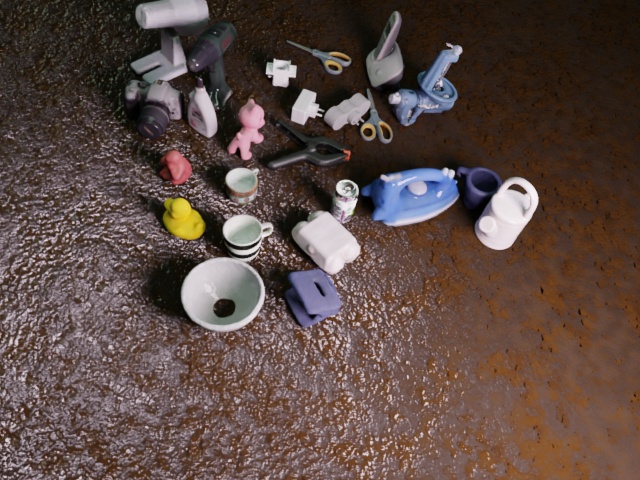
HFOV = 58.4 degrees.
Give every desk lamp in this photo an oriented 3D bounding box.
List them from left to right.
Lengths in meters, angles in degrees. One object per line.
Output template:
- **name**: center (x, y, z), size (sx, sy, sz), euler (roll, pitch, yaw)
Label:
- **desk lamp**: center (-0.396, -0.541, 1.501), size (0.204, 0.213, 0.117), euler (-37, 68, -27)

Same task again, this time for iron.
- **iron**: center (0.237, -0.127, 1.369), size (0.259, 0.141, 0.118), euler (-12, 59, -15)

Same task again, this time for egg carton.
- **egg carton**: center (0.012, 0.005, 1.293), size (0.107, 0.069, 0.150), euler (-36, 69, -27)

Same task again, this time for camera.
- **camera**: center (-0.423, -0.329, 1.427), size (0.143, 0.101, 0.137), euler (10, 56, -1)

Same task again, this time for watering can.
- **watering can**: center (0.435, -0.064, 1.325), size (0.100, 0.194, 0.173), euler (28, 58, 10)

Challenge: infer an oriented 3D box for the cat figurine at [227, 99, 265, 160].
- **cat figurine**: center (-0.179, -0.285, 1.424), size (0.067, 0.118, 0.128), euler (22, 57, 6)

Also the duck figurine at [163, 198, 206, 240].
- **duck figurine**: center (-0.304, -0.055, 1.275), size (0.104, 0.086, 0.078), euler (31, 58, 12)

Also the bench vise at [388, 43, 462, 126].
- **bench vise**: center (0.290, -0.403, 1.509), size (0.208, 0.220, 0.121), euler (-35, 68, -26)

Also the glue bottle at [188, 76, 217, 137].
- **glue bottle**: center (-0.292, -0.333, 1.406), size (0.078, 0.173, 0.037), euler (31, 58, 12)

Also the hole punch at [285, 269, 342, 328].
- **hole punch**: center (-0.013, 0.112, 1.207), size (0.101, 0.091, 0.108), euler (-22, 63, -21)

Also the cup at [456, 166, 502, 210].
- **cup**: center (0.379, -0.126, 1.417), size (0.117, 0.095, 0.092), euler (33, 59, 13)

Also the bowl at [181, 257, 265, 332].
- **bowl**: center (-0.200, 0.124, 1.182), size (0.167, 0.075, 0.167), euler (4, 57, -6)

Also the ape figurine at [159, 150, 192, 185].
- **ape figurine**: center (-0.342, -0.177, 1.345), size (0.076, 0.092, 0.077), euler (-8, 59, -13)

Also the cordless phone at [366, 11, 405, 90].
- **cordless phone**: center (0.192, -0.526, 1.595), size (0.094, 0.185, 0.147), euler (-4, 58, -10)

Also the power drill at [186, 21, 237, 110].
- **power drill**: center (-0.274, -0.438, 1.455), size (0.075, 0.208, 0.230), euler (16, 56, 3)
